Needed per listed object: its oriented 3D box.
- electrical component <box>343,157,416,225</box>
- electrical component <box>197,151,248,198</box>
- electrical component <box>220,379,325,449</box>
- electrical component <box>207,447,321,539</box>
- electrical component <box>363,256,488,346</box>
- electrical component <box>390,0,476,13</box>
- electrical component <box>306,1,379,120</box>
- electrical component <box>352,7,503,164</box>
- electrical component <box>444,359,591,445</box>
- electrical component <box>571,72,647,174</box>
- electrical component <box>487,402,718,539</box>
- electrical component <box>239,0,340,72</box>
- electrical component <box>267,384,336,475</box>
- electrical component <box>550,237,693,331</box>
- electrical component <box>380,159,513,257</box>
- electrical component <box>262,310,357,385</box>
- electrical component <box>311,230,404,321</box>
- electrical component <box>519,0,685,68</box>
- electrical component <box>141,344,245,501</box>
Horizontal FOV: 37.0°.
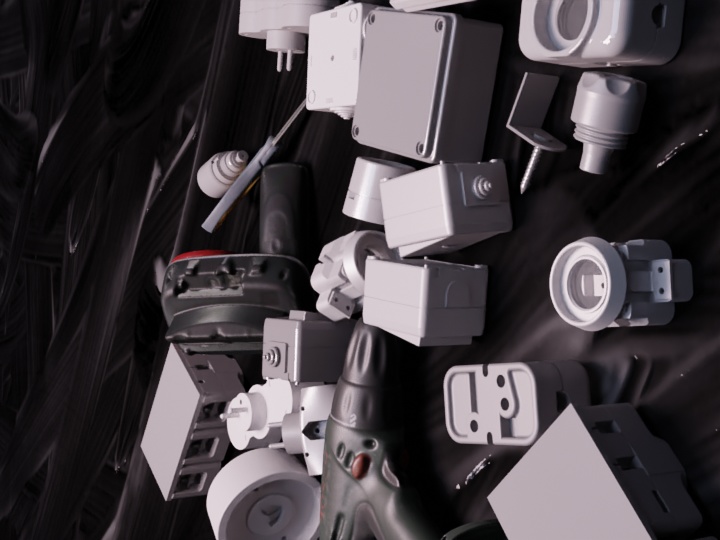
[{"bbox_3d":[0.017,-0.065,0.881,0.055,0.055,0.047,26,108,54],"label":"electrical component"},{"bbox_3d":[-0.140,-0.105,1.132,0.078,0.040,0.040,-30,65,52],"label":"electrical component"},{"bbox_3d":[-0.097,0.136,1.034,0.138,0.074,0.052,-37,60,50],"label":"electrical component"},{"bbox_3d":[-0.090,0.216,0.997,0.060,0.108,0.108,44,126,55],"label":"electrical component"},{"bbox_3d":[0.045,0.022,0.830,0.096,0.062,0.061,10,98,56],"label":"electrical component"},{"bbox_3d":[0.069,-0.244,0.759,0.109,0.056,0.108,10,63,56],"label":"electrical component"},{"bbox_3d":[-0.005,-0.178,0.919,0.100,0.048,0.099,7,96,56],"label":"electrical component"},{"bbox_3d":[0.050,-0.143,0.829,0.109,0.056,0.108,25,110,54],"label":"electrical component"},{"bbox_3d":[0.110,0.090,0.734,0.095,0.059,0.053,-11,80,56],"label":"electrical component"},{"bbox_3d":[0.155,-0.093,0.682,0.043,0.043,0.062,34,119,52],"label":"electrical component"},{"bbox_3d":[0.166,0.185,0.649,0.105,0.060,0.186,-59,44,38],"label":"electrical component"},{"bbox_3d":[-0.069,-0.224,1.013,0.138,0.052,0.073,12,100,57],"label":"electrical component"},{"bbox_3d":[-0.045,0.144,0.961,0.079,0.043,0.077,-8,80,14],"label":"electrical component"},{"bbox_3d":[0.156,0.009,0.667,0.078,0.057,0.058,-7,84,56],"label":"electrical component"},{"bbox_3d":[0.067,-0.045,0.795,0.096,0.062,0.061,-11,86,56],"label":"electrical component"},{"bbox_3d":[-0.041,0.065,0.929,0.062,0.096,0.061,1,88,56],"label":"electrical component"},{"bbox_3d":[0.000,0.000,0.898,0.057,0.058,0.078,-25,36,51],"label":"electrical component"},{"bbox_3d":[0.148,-0.158,0.679,0.095,0.059,0.053,13,101,56],"label":"electrical component"},{"bbox_3d":[-0.180,0.163,1.169,0.089,0.062,0.150,52,131,43],"label":"electrical component"}]
